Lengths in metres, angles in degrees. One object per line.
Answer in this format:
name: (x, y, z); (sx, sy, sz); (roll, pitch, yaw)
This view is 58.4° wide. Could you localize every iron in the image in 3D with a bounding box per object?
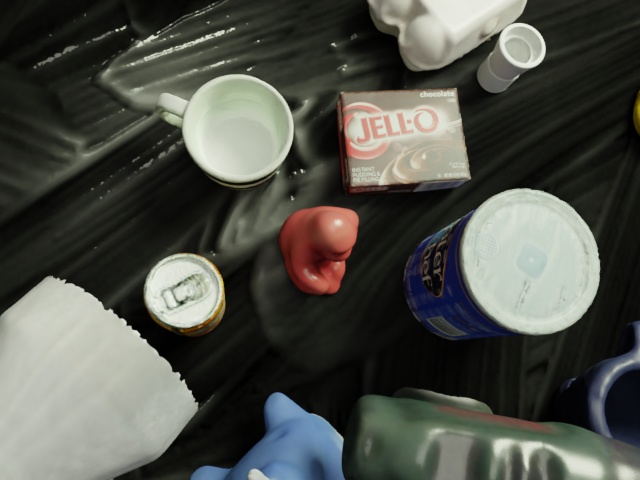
iron: (0.027, 0.234, 0.401); (0.258, 0.141, 0.119); (45, 76, 2)

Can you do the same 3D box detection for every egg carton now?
egg carton: (0.123, -0.230, 0.547); (0.150, 0.069, 0.107); (-37, 86, -14)

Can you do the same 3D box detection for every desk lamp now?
desk lamp: (-0.175, 0.133, 0.352); (0.118, 0.213, 0.203); (40, 76, 1)

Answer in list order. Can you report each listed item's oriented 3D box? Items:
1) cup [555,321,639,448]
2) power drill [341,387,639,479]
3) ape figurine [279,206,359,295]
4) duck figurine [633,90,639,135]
cup: (0.243, 0.128, 0.481); (0.092, 0.095, 0.118); (11, 77, -7)
power drill: (0.121, 0.152, 0.398); (0.230, 0.208, 0.076); (12, 77, -6)
ape figurine: (0.004, 0.002, 0.469); (0.078, 0.092, 0.076); (-41, 87, -14)
duck figurine: (0.367, -0.142, 0.560); (0.077, 0.086, 0.105); (41, 76, 1)
